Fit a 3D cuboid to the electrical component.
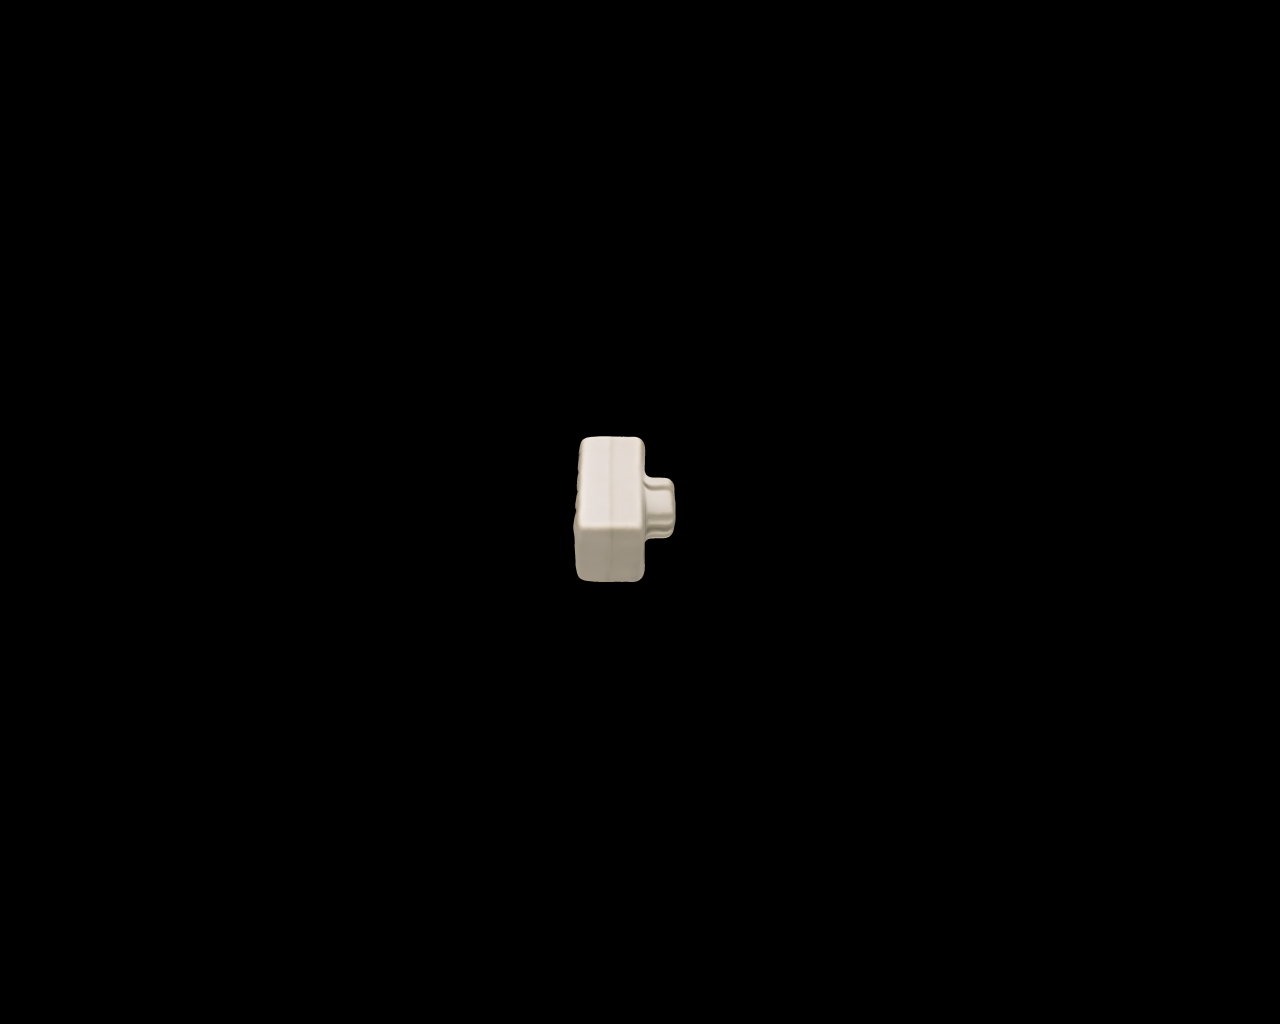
[{"bbox_3d":[0.001,-0.003,0.650,0.076,0.047,0.083,0,44,0],"label":"electrical component"}]
